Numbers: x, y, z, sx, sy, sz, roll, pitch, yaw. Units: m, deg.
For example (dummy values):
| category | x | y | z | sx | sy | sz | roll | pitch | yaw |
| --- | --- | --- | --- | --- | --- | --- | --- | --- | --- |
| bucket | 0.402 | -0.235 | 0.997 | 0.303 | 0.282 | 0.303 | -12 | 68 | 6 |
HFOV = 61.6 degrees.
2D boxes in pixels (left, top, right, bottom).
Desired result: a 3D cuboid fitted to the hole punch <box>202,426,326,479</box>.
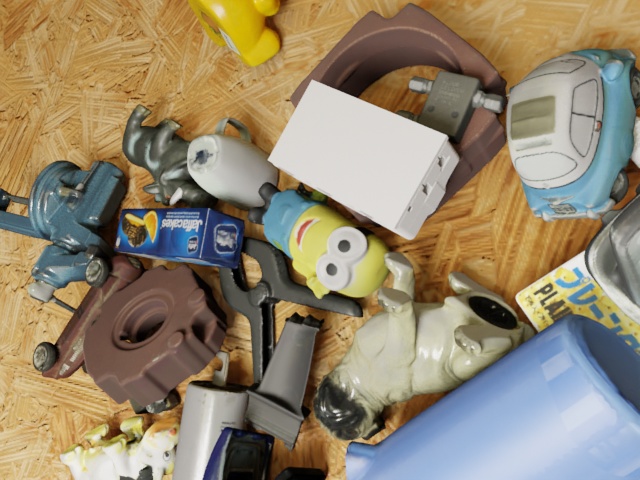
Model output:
| category | x | y | z | sx | sy | sz | roll | pitch | yaw |
| --- | --- | --- | --- | --- | --- | --- | --- | --- | --- |
| hole punch | -0.072 | 0.259 | 0.550 | 0.092 | 0.142 | 0.116 | 32 | 81 | 28 |

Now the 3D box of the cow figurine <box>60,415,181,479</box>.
| category | x | y | z | sx | sy | sz | roll | pitch | yaw |
| --- | --- | --- | --- | --- | --- | --- | --- | --- | --- |
| cow figurine | -0.226 | 0.271 | 0.654 | 0.167 | 0.068 | 0.098 | -19 | 99 | 25 |

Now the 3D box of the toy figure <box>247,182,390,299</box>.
| category | x | y | z | sx | sy | sz | roll | pitch | yaw |
| --- | --- | --- | --- | --- | --- | --- | --- | --- | --- |
| toy figure | 0.000 | -0.005 | 0.598 | 0.180 | 0.089 | 0.082 | 33 | 123 | 38 |

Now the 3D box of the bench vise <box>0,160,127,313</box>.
| category | x | y | z | sx | sy | sz | roll | pitch | yaw |
| --- | --- | --- | --- | --- | --- | --- | --- | --- | --- |
| bench vise | -0.394 | -0.024 | 0.770 | 0.241 | 0.128 | 0.223 | 13 | 77 | 12 |

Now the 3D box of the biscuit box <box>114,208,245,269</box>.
| category | x | y | z | sx | sy | sz | roll | pitch | yaw |
| --- | --- | --- | --- | --- | --- | --- | --- | --- | --- |
| biscuit box | -0.181 | -0.005 | 0.676 | 0.203 | 0.059 | 0.062 | 2 | 80 | 42 |

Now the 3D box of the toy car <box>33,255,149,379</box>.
| category | x | y | z | sx | sy | sz | roll | pitch | yaw |
| --- | --- | --- | --- | --- | --- | --- | --- | --- | --- |
| toy car | -0.301 | 0.109 | 0.720 | 0.053 | 0.089 | 0.202 | 37 | 95 | 33 |

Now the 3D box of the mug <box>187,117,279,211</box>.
| category | x | y | z | sx | sy | sz | roll | pitch | yaw |
| --- | --- | --- | --- | --- | --- | --- | --- | --- | --- |
| mug | -0.109 | -0.099 | 0.659 | 0.081 | 0.107 | 0.109 | -1 | 80 | 25 |

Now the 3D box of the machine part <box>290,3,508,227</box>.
| category | x | y | z | sx | sy | sz | roll | pitch | yaw |
| --- | --- | --- | --- | --- | --- | --- | --- | --- | --- |
| machine part | 0.081 | -0.129 | 0.581 | 0.201 | 0.087 | 0.202 | -45 | 64 | 12 |

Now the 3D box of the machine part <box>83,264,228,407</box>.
| category | x | y | z | sx | sy | sz | roll | pitch | yaw |
| --- | --- | --- | --- | --- | --- | --- | --- | --- | --- |
| machine part | -0.201 | 0.107 | 0.647 | 0.179 | 0.056 | 0.179 | -16 | 43 | 16 |

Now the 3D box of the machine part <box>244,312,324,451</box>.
| category | x | y | z | sx | sy | sz | roll | pitch | yaw |
| --- | --- | --- | --- | --- | --- | --- | --- | --- | --- |
| machine part | -0.035 | 0.143 | 0.569 | 0.084 | 0.039 | 0.138 | 23 | 95 | 32 |

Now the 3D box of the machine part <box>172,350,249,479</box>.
| category | x | y | z | sx | sy | sz | roll | pitch | yaw |
| --- | --- | --- | --- | --- | --- | --- | --- | --- | --- |
| machine part | -0.125 | 0.249 | 0.606 | 0.079 | 0.079 | 0.243 | 4 | 80 | 28 |

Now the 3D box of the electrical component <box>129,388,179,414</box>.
| category | x | y | z | sx | sy | sz | roll | pitch | yaw |
| --- | --- | --- | --- | --- | --- | --- | --- | --- | --- |
| electrical component | -0.223 | 0.178 | 0.690 | 0.078 | 0.045 | 0.102 | -37 | 65 | 14 |

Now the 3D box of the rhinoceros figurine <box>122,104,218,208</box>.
| category | x | y | z | sx | sy | sz | roll | pitch | yaw |
| --- | --- | --- | --- | --- | --- | --- | --- | --- | --- |
| rhinoceros figurine | -0.206 | -0.105 | 0.729 | 0.190 | 0.073 | 0.112 | 37 | 96 | 29 |

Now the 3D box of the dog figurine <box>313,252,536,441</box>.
| category | x | y | z | sx | sy | sz | roll | pitch | yaw |
| --- | --- | --- | --- | --- | --- | --- | --- | --- | --- |
| dog figurine | 0.094 | 0.131 | 0.525 | 0.172 | 0.121 | 0.190 | 24 | 116 | 13 |

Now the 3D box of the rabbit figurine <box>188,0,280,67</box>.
| category | x | y | z | sx | sy | sz | roll | pitch | yaw |
| --- | --- | --- | --- | --- | --- | --- | --- | --- | --- |
| rabbit figurine | -0.087 | -0.342 | 0.694 | 0.173 | 0.162 | 0.122 | -40 | 50 | -6 |

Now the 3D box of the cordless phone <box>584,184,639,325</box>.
| category | x | y | z | sx | sy | sz | roll | pitch | yaw |
| --- | --- | --- | --- | --- | --- | --- | --- | --- | --- |
| cordless phone | 0.238 | -0.021 | 0.343 | 0.146 | 0.184 | 0.089 | -45 | 56 | 12 |

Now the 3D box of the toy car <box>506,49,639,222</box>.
| category | x | y | z | sx | sy | sz | roll | pitch | yaw |
| --- | --- | --- | --- | --- | --- | --- | --- | --- | --- |
| toy car | 0.214 | -0.101 | 0.483 | 0.109 | 0.103 | 0.161 | 2 | 81 | 55 |

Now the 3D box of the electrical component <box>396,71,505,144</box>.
| category | x | y | z | sx | sy | sz | roll | pitch | yaw |
| --- | --- | --- | --- | --- | --- | --- | --- | --- | --- |
| electrical component | 0.119 | -0.121 | 0.498 | 0.094 | 0.021 | 0.063 | 22 | 90 | 28 |
